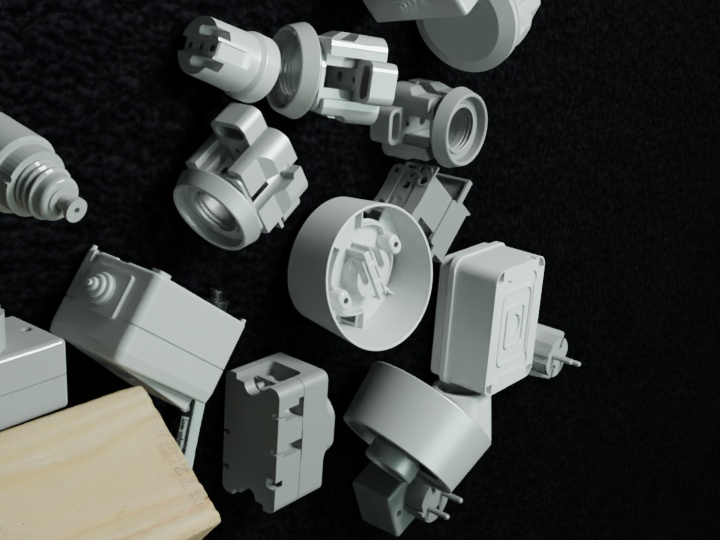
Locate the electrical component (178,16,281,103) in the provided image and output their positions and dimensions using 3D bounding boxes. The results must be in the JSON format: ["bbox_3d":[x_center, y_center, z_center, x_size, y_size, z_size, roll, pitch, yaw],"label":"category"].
[{"bbox_3d":[-0.075,-0.120,0.612,0.046,0.040,0.040,15,93,-48],"label":"electrical component"}]

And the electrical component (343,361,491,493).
[{"bbox_3d":[0.037,0.125,0.811,0.060,0.108,0.108,-54,141,-14],"label":"electrical component"}]

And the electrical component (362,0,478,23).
[{"bbox_3d":[0.048,-0.205,0.687,0.099,0.100,0.048,-55,128,-21],"label":"electrical component"}]

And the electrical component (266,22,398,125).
[{"bbox_3d":[-0.022,-0.119,0.656,0.057,0.078,0.058,1,105,-31],"label":"electrical component"}]

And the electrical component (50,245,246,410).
[{"bbox_3d":[-0.122,0.032,0.595,0.096,0.062,0.061,38,74,-53],"label":"electrical component"}]

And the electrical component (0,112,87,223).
[{"bbox_3d":[-0.159,-0.045,0.505,0.040,0.078,0.040,-42,149,-32],"label":"electrical component"}]

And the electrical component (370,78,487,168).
[{"bbox_3d":[0.054,-0.105,0.772,0.078,0.057,0.058,-21,121,-47],"label":"electrical component"}]

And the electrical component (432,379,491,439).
[{"bbox_3d":[0.085,0.121,0.914,0.055,0.055,0.047,-17,114,-49],"label":"electrical component"}]

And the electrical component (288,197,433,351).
[{"bbox_3d":[0.000,0.000,0.739,0.099,0.064,0.099,-26,126,-44],"label":"electrical component"}]

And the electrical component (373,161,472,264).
[{"bbox_3d":[0.043,-0.043,0.798,0.064,0.042,0.081,45,68,-47],"label":"electrical component"}]

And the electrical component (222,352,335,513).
[{"bbox_3d":[-0.055,0.107,0.726,0.056,0.050,0.089,-18,118,-48],"label":"electrical component"}]

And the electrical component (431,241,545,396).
[{"bbox_3d":[0.106,0.039,0.902,0.078,0.057,0.113,-18,119,-48],"label":"electrical component"}]

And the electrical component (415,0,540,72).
[{"bbox_3d":[0.083,-0.185,0.757,0.051,0.080,0.080,-45,137,-40],"label":"electrical component"}]

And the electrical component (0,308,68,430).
[{"bbox_3d":[-0.191,0.038,0.522,0.083,0.047,0.075,-19,118,-48],"label":"electrical component"}]

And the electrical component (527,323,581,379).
[{"bbox_3d":[0.163,0.074,0.976,0.083,0.076,0.047,17,91,-54],"label":"electrical component"}]

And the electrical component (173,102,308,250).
[{"bbox_3d":[-0.072,-0.049,0.631,0.057,0.058,0.078,-53,140,-29],"label":"electrical component"}]

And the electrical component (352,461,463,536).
[{"bbox_3d":[0.046,0.178,0.867,0.066,0.077,0.047,-42,135,-34],"label":"electrical component"}]
